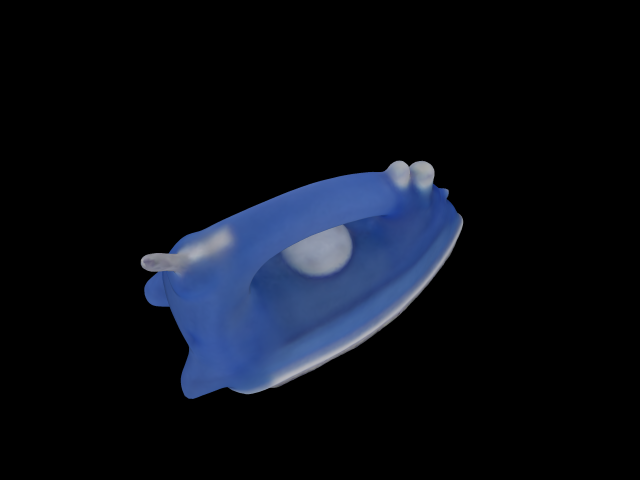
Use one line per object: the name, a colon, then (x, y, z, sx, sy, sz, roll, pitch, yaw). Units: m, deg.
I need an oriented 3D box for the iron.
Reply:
iron: (0.004, 0.001, 0.400, 0.258, 0.141, 0.118, -25, 63, -14)
